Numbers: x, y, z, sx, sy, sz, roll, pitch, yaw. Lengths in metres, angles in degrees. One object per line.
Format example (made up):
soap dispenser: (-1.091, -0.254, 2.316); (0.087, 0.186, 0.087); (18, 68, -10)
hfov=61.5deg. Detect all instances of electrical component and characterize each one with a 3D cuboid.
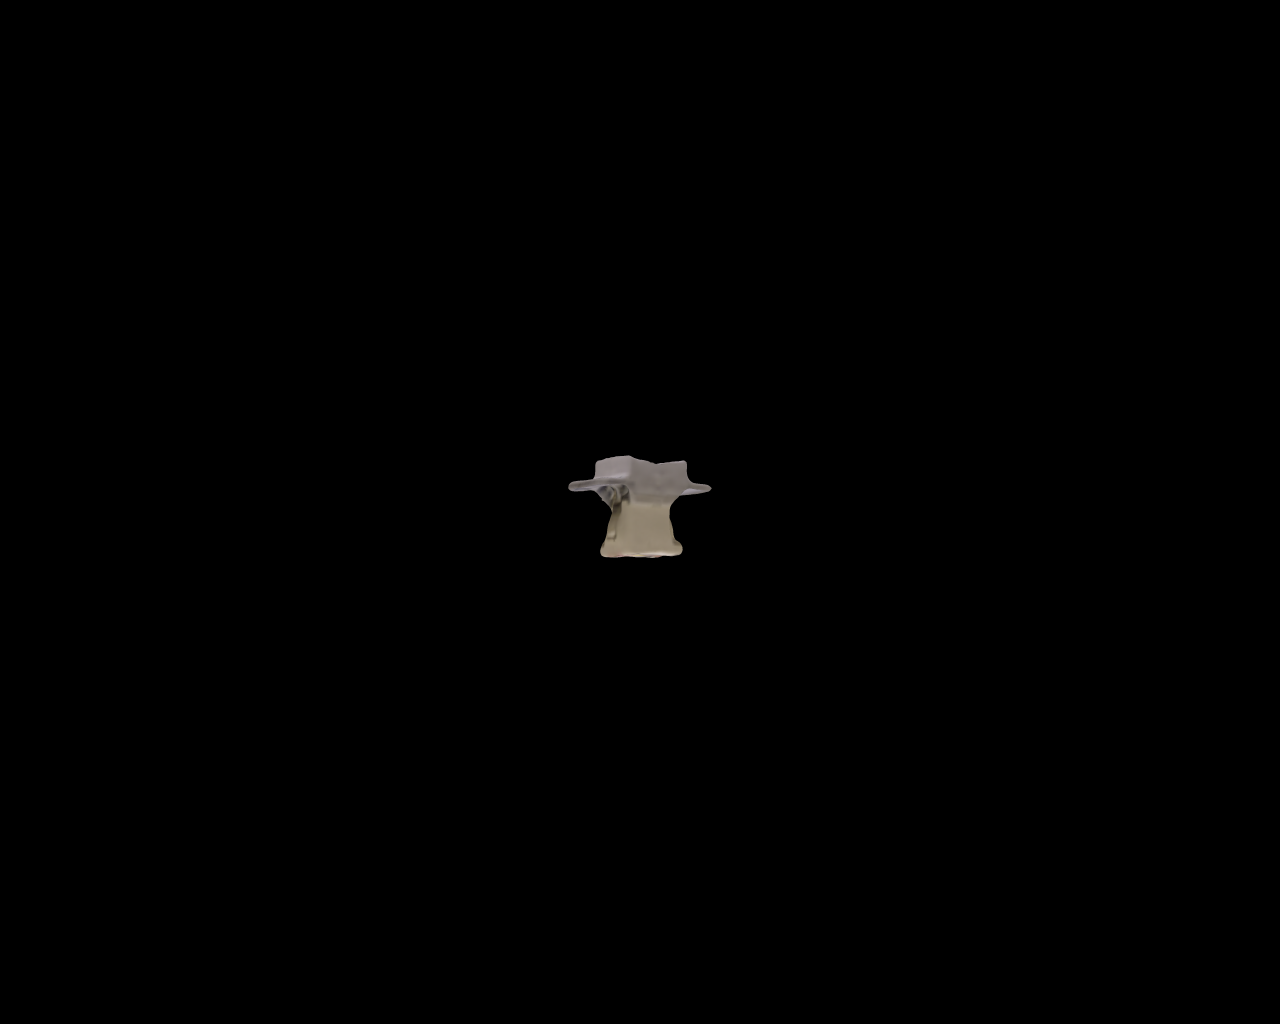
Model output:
electrical component: (0.001, -0.003, 0.650); (0.081, 0.063, 0.042); (3, -6, -33)
